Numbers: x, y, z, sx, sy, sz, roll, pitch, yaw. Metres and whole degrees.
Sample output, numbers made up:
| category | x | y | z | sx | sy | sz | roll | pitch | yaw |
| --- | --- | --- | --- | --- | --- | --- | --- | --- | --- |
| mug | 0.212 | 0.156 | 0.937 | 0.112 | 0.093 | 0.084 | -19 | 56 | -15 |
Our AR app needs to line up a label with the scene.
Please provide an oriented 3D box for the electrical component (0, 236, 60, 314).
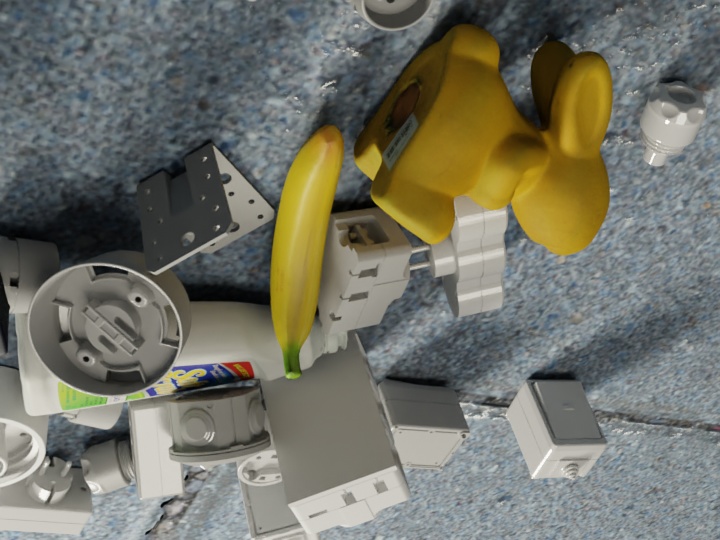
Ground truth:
| category | x | y | z | sx | sy | sz | roll | pitch | yaw |
| --- | --- | --- | --- | --- | --- | --- | --- | --- | --- |
| electrical component | -0.238 | 0.004 | 0.748 | 0.047 | 0.055 | 0.055 | 4 | 134 | -28 |

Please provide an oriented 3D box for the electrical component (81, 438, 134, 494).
| category | x | y | z | sx | sy | sz | roll | pitch | yaw |
| --- | --- | --- | --- | --- | --- | --- | --- | --- | --- |
| electrical component | -0.209 | 0.168 | 0.941 | 0.062 | 0.043 | 0.043 | -18 | 138 | -2 |

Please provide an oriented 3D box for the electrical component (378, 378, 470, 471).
| category | x | y | z | sx | sy | sz | roll | pitch | yaw |
| --- | --- | --- | --- | --- | --- | --- | --- | --- | --- |
| electrical component | 0.053 | 0.142 | 0.992 | 0.096 | 0.061 | 0.061 | 8 | 132 | -27 |

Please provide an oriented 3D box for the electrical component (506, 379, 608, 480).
| category | x | y | z | sx | sy | sz | roll | pitch | yaw |
| --- | --- | --- | --- | --- | --- | --- | --- | --- | --- |
| electrical component | 0.191 | 0.154 | 1.028 | 0.062 | 0.096 | 0.061 | 2 | 134 | -22 |

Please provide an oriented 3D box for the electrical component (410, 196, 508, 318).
| category | x | y | z | sx | sy | sz | roll | pitch | yaw |
| --- | --- | --- | --- | --- | --- | --- | --- | --- | --- |
| electrical component | 0.071 | -0.015 | 0.837 | 0.074 | 0.052 | 0.138 | -13 | 138 | -6 |

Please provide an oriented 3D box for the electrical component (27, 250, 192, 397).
| category | x | y | z | sx | sy | sz | roll | pitch | yaw |
| --- | --- | --- | --- | --- | --- | --- | --- | --- | --- |
| electrical component | -0.165 | 0.035 | 0.724 | 0.099 | 0.064 | 0.099 | 2 | 106 | 7 |

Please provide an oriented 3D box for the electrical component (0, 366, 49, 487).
| category | x | y | z | sx | sy | sz | roll | pitch | yaw |
| --- | --- | --- | --- | --- | --- | --- | --- | --- | --- |
| electrical component | -0.302 | 0.133 | 0.856 | 0.108 | 0.060 | 0.108 | -10 | 138 | -9 |

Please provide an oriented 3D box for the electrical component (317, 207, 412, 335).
| category | x | y | z | sx | sy | sz | roll | pitch | yaw |
| --- | --- | --- | --- | --- | --- | --- | --- | --- | --- |
| electrical component | 0.000 | 0.000 | 0.821 | 0.056 | 0.050 | 0.089 | -10 | 142 | -30 |

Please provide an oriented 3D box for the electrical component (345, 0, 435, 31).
| category | x | y | z | sx | sy | sz | roll | pitch | yaw |
| --- | --- | --- | --- | --- | --- | --- | --- | --- | --- |
| electrical component | 0.014 | -0.191 | 0.611 | 0.044 | 0.077 | 0.079 | -6 | 136 | -13 |

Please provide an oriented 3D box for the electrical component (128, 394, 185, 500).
| category | x | y | z | sx | sy | sz | roll | pitch | yaw |
| --- | --- | --- | --- | --- | --- | --- | --- | --- | --- |
| electrical component | -0.153 | 0.141 | 0.903 | 0.076 | 0.047 | 0.083 | -6 | 106 | -16 |

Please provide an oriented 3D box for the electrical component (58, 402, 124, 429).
| category | x | y | z | sx | sy | sz | roll | pitch | yaw |
| --- | --- | --- | --- | --- | --- | --- | --- | --- | --- |
| electrical component | -0.228 | 0.103 | 0.866 | 0.078 | 0.040 | 0.040 | 20 | 126 | -35 |

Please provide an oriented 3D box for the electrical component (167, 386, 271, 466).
| category | x | y | z | sx | sy | sz | roll | pitch | yaw |
| --- | --- | --- | --- | --- | --- | --- | --- | --- | --- |
| electrical component | -0.113 | 0.122 | 0.850 | 0.080 | 0.051 | 0.080 | -7 | -178 | 0 |

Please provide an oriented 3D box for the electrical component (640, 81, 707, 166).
| category | x | y | z | sx | sy | sz | roll | pitch | yaw |
| --- | --- | --- | --- | --- | --- | --- | --- | --- | --- |
| electrical component | 0.230 | -0.106 | 0.804 | 0.043 | 0.043 | 0.062 | -4 | 138 | -15 |

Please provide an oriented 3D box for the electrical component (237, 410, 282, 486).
| category | x | y | z | sx | sy | sz | roll | pitch | yaw |
| --- | --- | --- | --- | --- | --- | --- | --- | --- | --- |
| electrical component | -0.087 | 0.160 | 0.972 | 0.055 | 0.047 | 0.055 | -10 | 138 | -9 |

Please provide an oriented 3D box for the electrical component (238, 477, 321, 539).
| category | x | y | z | sx | sy | sz | roll | pitch | yaw |
| --- | --- | --- | --- | --- | --- | --- | --- | --- | --- |
| electrical component | -0.074 | 0.233 | 1.018 | 0.062 | 0.096 | 0.061 | -14 | 138 | -6 |

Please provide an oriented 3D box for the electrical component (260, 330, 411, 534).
| category | x | y | z | sx | sy | sz | roll | pitch | yaw |
| --- | --- | --- | --- | --- | --- | --- | --- | --- | --- |
| electrical component | -0.023 | 0.130 | 0.885 | 0.089 | 0.150 | 0.061 | -20 | 137 | 2 |

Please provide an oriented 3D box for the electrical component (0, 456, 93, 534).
| category | x | y | z | sx | sy | sz | roll | pitch | yaw |
| --- | --- | --- | --- | --- | --- | --- | --- | --- | --- |
| electrical component | -0.274 | 0.188 | 0.936 | 0.083 | 0.047 | 0.075 | 12 | 130 | -30 |

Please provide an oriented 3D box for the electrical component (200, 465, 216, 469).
| category | x | y | z | sx | sy | sz | roll | pitch | yaw |
| --- | --- | --- | --- | --- | --- | --- | --- | --- | --- |
| electrical component | -0.123 | 0.143 | 0.945 | 0.062 | 0.043 | 0.043 | -37 | 135 | 19 |
